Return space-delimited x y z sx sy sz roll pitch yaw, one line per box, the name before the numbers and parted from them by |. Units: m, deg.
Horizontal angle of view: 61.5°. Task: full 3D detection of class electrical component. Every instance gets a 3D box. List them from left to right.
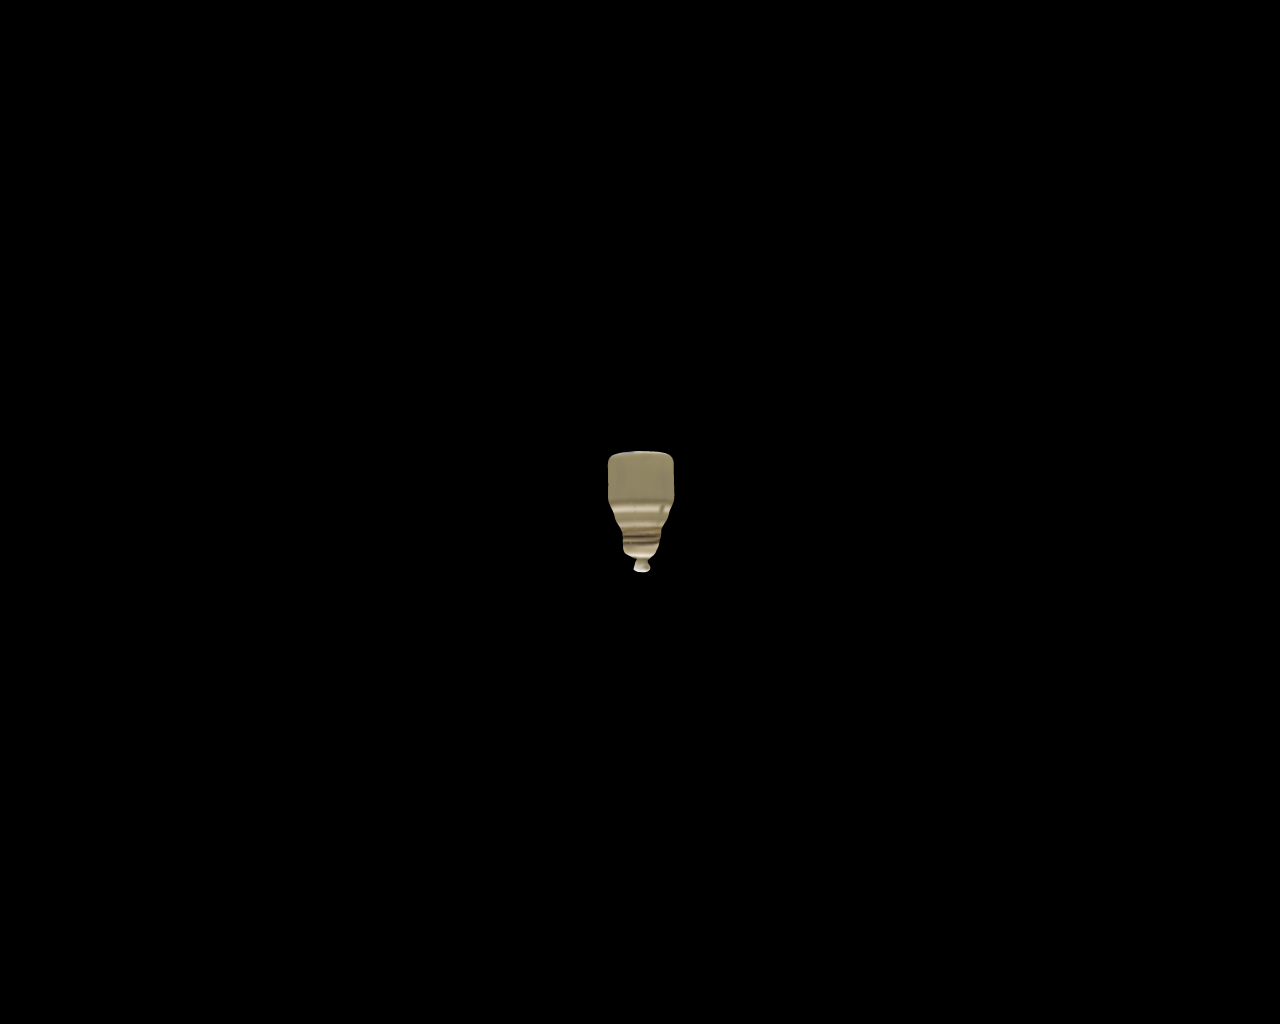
electrical component | 0.001 -0.003 0.650 0.040 0.078 0.040 0 -3 0
